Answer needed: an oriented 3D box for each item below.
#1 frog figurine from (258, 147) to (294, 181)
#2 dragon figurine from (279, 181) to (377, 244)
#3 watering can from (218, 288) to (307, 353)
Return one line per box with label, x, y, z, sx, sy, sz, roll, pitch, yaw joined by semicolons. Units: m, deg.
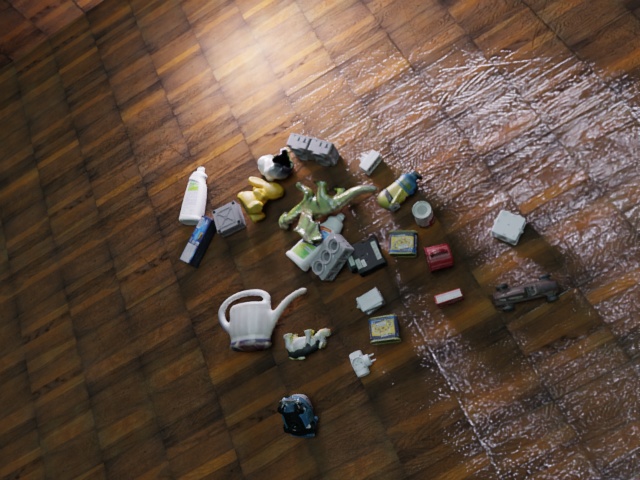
frog figurine;-0.187;-0.291;2.072;0.121;0.140;0.157;37;-39;-25
dragon figurine;0.006;-0.095;1.894;0.410;0.246;0.120;2;-20;37
watering can;-0.209;0.283;1.846;0.346;0.228;0.102;-9;-22;16
